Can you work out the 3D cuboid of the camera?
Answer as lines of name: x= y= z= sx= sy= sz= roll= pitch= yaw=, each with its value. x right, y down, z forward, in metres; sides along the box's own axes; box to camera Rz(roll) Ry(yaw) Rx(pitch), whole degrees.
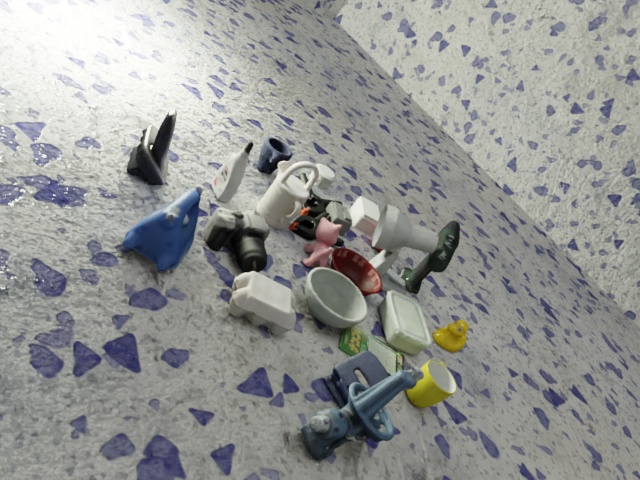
camera: x=-0.172 y=-0.001 z=1.294 sx=0.144 sy=0.100 sz=0.136 roll=16 pitch=36 yaw=-35

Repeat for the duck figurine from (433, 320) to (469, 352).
duck figurine: x=0.375 y=0.257 z=1.577 sx=0.105 sy=0.086 sz=0.077 roll=17 pitch=36 yaw=-35

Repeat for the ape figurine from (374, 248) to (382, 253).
ape figurine: x=0.206 y=-0.003 z=1.746 sx=0.078 sy=0.092 sz=0.076 roll=-6 pitch=52 yaw=-53

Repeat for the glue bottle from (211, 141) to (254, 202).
glue bottle: x=-0.211 y=-0.179 z=1.426 sx=0.037 sy=0.173 sz=0.078 roll=7 pitch=42 yaw=-44

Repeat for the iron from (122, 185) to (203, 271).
iron: x=-0.293 y=-0.050 z=1.181 sx=0.119 sy=0.141 sz=0.258 roll=34 pitch=29 yaw=-8

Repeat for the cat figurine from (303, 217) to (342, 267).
cat figurine: x=0.014 y=0.005 z=1.483 sx=0.067 sy=0.117 sz=0.127 roll=27 pitch=31 yaw=-20

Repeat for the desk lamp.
desk lamp: x=0.211 y=0.029 z=1.578 sx=0.203 sy=0.213 sz=0.118 roll=32 pitch=29 yaw=-12

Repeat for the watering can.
watering can: x=-0.080 y=-0.135 z=1.494 sx=0.101 sy=0.194 sz=0.172 roll=-6 pitch=51 yaw=-52

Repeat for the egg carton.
egg carton: x=-0.117 y=0.132 z=1.200 sx=0.151 sy=0.069 sz=0.107 roll=27 pitch=31 yaw=-20

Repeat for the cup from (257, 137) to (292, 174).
cup: x=-0.142 y=-0.232 z=1.665 sx=0.092 sy=0.095 sz=0.117 roll=30 pitch=30 yaw=-16

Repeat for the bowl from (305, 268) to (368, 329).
bowl: x=0.026 y=0.148 z=1.338 sx=0.168 sy=0.074 sz=0.167 roll=29 pitch=30 yaw=-18

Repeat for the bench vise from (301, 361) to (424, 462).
bench vise: x=0.085 y=0.311 z=1.022 sx=0.121 sy=0.219 sz=0.208 roll=48 pitch=30 yaw=16

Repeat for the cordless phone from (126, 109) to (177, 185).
cordless phone: x=-0.361 y=-0.232 z=1.316 sx=0.094 sy=0.185 sz=0.147 roll=22 pitch=33 yaw=-28

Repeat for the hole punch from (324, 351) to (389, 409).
hole punch: x=0.081 y=0.295 z=1.176 sx=0.101 sy=0.091 sz=0.108 roll=0 pitch=47 yaw=-49

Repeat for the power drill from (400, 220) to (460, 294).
power drill: x=0.328 y=0.053 z=1.686 sx=0.075 sy=0.208 sz=0.230 roll=38 pitch=28 yaw=-2
